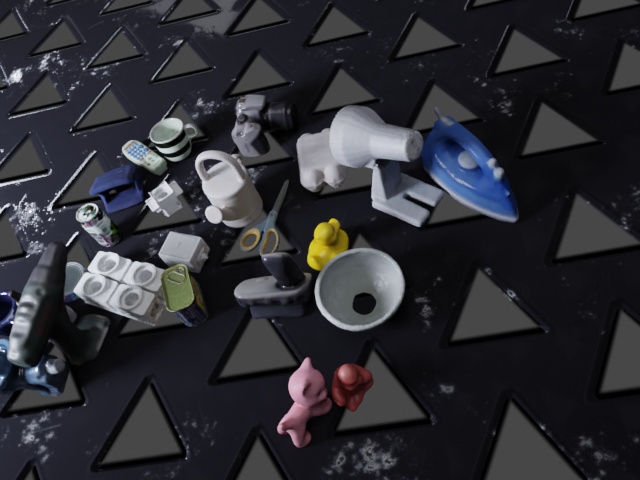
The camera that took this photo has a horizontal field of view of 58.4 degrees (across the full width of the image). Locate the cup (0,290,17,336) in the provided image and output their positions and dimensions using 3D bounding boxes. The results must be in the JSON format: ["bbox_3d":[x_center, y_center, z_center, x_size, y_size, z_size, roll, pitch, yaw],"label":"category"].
[{"bbox_3d":[-0.631,0.168,1.188,0.117,0.095,0.092,18,64,24],"label":"cup"}]

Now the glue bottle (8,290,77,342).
[{"bbox_3d":[-0.558,0.141,1.139,0.037,0.173,0.078,14,63,22],"label":"glue bottle"}]

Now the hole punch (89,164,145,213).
[{"bbox_3d":[-0.478,-0.133,1.343,0.108,0.091,0.101,-20,56,1],"label":"hole punch"}]

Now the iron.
[{"bbox_3d":[0.304,-0.154,1.133,0.119,0.142,0.257,-35,57,-9],"label":"iron"}]

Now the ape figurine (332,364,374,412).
[{"bbox_3d":[0.051,0.240,0.975,0.078,0.092,0.076,-20,56,1],"label":"ape figurine"}]

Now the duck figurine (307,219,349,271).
[{"bbox_3d":[0.010,0.004,1.139,0.077,0.086,0.105,27,68,27],"label":"duck figurine"}]

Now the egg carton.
[{"bbox_3d":[0.005,-0.178,1.265,0.107,0.069,0.150,-12,56,6],"label":"egg carton"}]

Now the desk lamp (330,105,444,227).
[{"bbox_3d":[0.133,-0.156,1.132,0.202,0.214,0.118,26,68,27],"label":"desk lamp"}]

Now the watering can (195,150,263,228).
[{"bbox_3d":[-0.193,-0.111,1.196,0.101,0.194,0.172,-17,56,3],"label":"watering can"}]

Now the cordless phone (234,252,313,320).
[{"bbox_3d":[-0.097,0.070,1.063,0.147,0.185,0.094,-9,57,9],"label":"cordless phone"}]

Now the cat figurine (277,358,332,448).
[{"bbox_3d":[-0.030,0.270,0.961,0.067,0.118,0.128,23,67,26],"label":"cat figurine"}]

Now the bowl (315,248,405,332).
[{"bbox_3d":[0.078,0.102,1.067,0.167,0.075,0.167,-6,57,10],"label":"bowl"}]

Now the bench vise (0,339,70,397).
[{"bbox_3d":[-0.589,0.223,1.067,0.207,0.220,0.121,-21,56,0],"label":"bench vise"}]

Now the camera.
[{"bbox_3d":[-0.128,-0.283,1.345,0.136,0.101,0.143,-1,58,13],"label":"camera"}]

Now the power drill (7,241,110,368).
[{"bbox_3d":[-0.497,0.146,1.100,0.075,0.209,0.229,3,59,16],"label":"power drill"}]
